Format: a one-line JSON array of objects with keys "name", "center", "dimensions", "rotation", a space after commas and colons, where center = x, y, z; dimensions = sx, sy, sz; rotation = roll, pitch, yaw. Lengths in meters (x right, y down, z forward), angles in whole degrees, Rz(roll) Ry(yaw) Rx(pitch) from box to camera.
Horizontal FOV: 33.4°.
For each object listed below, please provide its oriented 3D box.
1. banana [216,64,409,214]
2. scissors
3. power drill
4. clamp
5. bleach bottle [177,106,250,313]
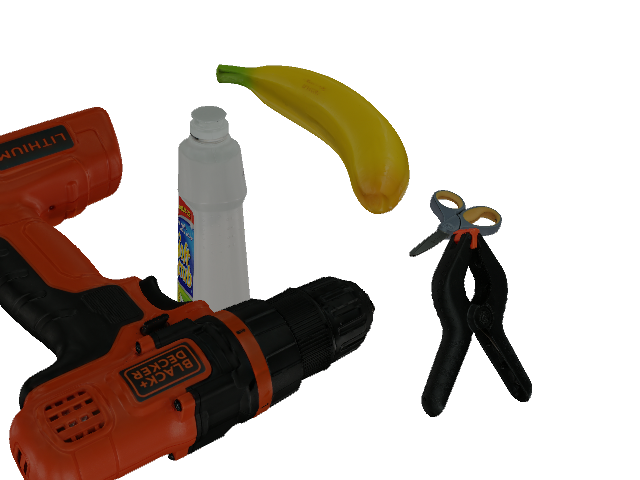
[{"name": "banana", "center": [0.008, -0.067, 0.658], "dimensions": [0.069, 0.037, 0.198], "rotation": [-19, 36, -25]}, {"name": "scissors", "center": [0.134, -0.022, 1.223], "dimensions": [0.201, 0.016, 0.096], "rotation": [-12, 40, -46]}, {"name": "power drill", "center": [-0.090, 0.017, 0.518], "dimensions": [0.184, 0.057, 0.188], "rotation": [-23, 56, -31]}, {"name": "clamp", "center": [0.131, 0.078, 0.968], "dimensions": [0.120, 0.171, 0.039], "rotation": [-13, 1, -37]}, {"name": "bleach bottle", "center": [-0.094, 0.000, 0.922], "dimensions": [0.068, 0.251, 0.103], "rotation": [-8, 35, -15]}]
